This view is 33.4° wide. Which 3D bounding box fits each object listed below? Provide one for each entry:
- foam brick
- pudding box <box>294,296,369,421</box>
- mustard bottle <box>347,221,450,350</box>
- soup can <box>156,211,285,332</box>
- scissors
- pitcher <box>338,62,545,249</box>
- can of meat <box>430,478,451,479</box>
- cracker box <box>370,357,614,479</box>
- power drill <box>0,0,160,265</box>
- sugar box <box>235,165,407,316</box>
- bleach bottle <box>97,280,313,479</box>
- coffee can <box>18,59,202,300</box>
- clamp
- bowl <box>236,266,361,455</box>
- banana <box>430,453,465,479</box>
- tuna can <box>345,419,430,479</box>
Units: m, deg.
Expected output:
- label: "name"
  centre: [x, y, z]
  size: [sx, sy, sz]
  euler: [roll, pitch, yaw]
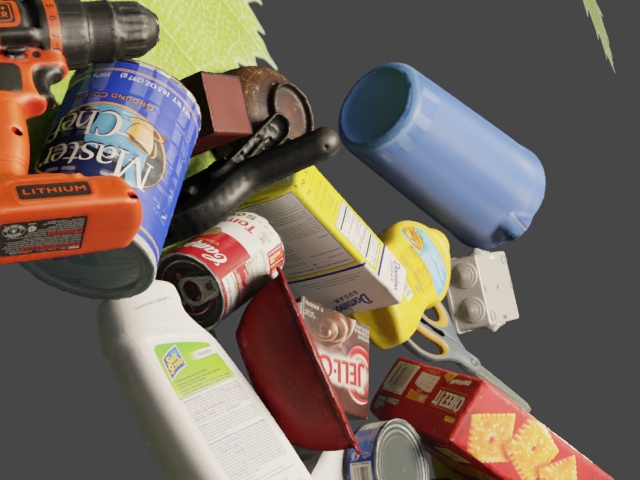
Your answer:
- label: "foam brick"
  centre: [-0.103, -0.100, 0.868]
  size: [0.051, 0.078, 0.053]
  euler: [-6, 81, -55]
- label: "pudding box"
  centre: [0.002, 0.111, 0.970]
  size: [0.113, 0.039, 0.090]
  euler: [27, 57, -47]
- label: "mustard bottle"
  centre: [0.090, 0.032, 1.113]
  size: [0.096, 0.058, 0.191]
  euler: [58, 35, -5]
- label: "soup can"
  centre: [-0.080, 0.024, 0.859]
  size: [0.102, 0.069, 0.068]
  euler: [-38, 109, -55]
- label: "scissors"
  centre: [0.159, 0.117, 1.176]
  size: [0.201, 0.016, 0.096]
  euler: [27, 46, -30]
- label: "pitcher"
  centre: [0.128, -0.100, 1.178]
  size: [0.242, 0.149, 0.145]
  euler: [31, 68, -42]
- label: "can of meat"
  centre: [0.104, 0.284, 1.034]
  size: [0.083, 0.058, 0.102]
  euler: [6, 72, -56]
- label: "cracker box"
  centre: [0.170, 0.205, 1.020]
  size: [0.213, 0.164, 0.072]
  euler: [39, 77, -20]
- label: "power drill"
  centre: [-0.172, -0.079, 0.674]
  size: [0.184, 0.057, 0.188]
  euler: [-10, 58, -23]
- label: "sugar box"
  centre: [-0.006, 0.001, 0.955]
  size: [0.176, 0.093, 0.048]
  euler: [45, 44, -38]
- label: "bleach bottle"
  centre: [-0.086, 0.121, 0.774]
  size: [0.102, 0.068, 0.251]
  euler: [-15, 70, -53]
- label: "coffee can"
  centre: [-0.149, -0.043, 0.754]
  size: [0.102, 0.103, 0.140]
  euler: [44, 44, -37]
- label: "clamp"
  centre: [-0.072, -0.052, 0.866]
  size: [0.039, 0.171, 0.120]
  euler: [62, -5, -18]
- label: "bowl"
  centre: [-0.024, 0.104, 0.839]
  size: [0.162, 0.055, 0.162]
  euler: [158, -91, -88]
- label: "banana"
  centre: [0.153, 0.250, 1.124]
  size: [0.069, 0.037, 0.198]
  euler: [-14, 91, -31]
- label: "tuna can"
  centre: [0.058, 0.197, 0.909]
  size: [0.086, 0.034, 0.086]
  euler: [27, 55, -49]
